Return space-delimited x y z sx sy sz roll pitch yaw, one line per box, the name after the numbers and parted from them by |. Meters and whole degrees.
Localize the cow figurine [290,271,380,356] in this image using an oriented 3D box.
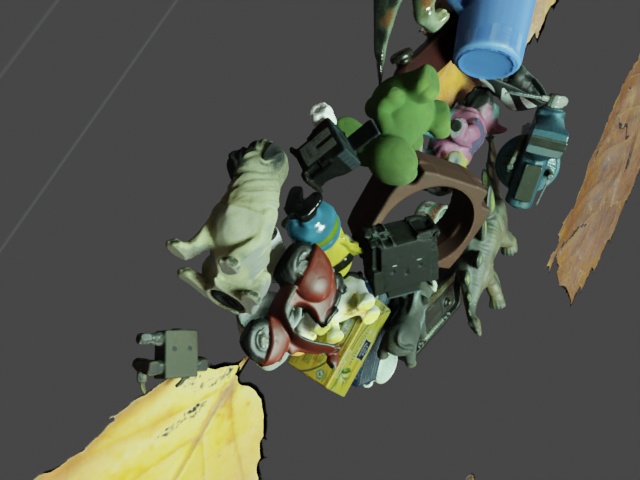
0.006 0.115 0.869 0.167 0.098 0.068 -29 138 5 | cow figurine

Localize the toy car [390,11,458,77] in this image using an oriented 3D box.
0.189 -0.310 0.910 0.202 0.053 0.089 -47 116 -26 | toy car

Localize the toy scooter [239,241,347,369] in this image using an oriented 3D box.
-0.015 0.099 0.725 0.135 0.075 0.184 32 65 -13 | toy scooter

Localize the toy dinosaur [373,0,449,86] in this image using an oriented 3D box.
0.142 -0.439 0.755 0.192 0.131 0.404 27 93 -35 | toy dinosaur

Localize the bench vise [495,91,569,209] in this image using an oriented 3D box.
0.411 -0.185 1.042 0.241 0.129 0.223 -57 149 -61 | bench vise

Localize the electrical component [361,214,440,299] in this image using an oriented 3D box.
0.129 0.032 0.858 0.115 0.058 0.134 -14 131 -5 | electrical component

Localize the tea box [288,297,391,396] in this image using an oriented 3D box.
0.034 0.165 0.918 0.169 0.098 0.068 -59 140 -9 | tea box

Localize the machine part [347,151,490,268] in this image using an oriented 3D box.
0.163 -0.040 0.905 0.201 0.087 0.201 12 125 -27 | machine part

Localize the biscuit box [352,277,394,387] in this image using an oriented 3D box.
0.085 0.171 1.009 0.063 0.059 0.202 -5 110 -49 | biscuit box

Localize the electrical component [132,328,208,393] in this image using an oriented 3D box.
-0.195 0.155 0.699 0.102 0.045 0.078 2 77 -52 | electrical component

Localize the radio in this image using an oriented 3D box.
0.216 0.144 1.134 0.229 0.073 0.130 -37 132 -33 | radio

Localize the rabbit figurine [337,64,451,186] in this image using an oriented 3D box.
0.105 -0.159 0.797 0.121 0.159 0.170 60 39 -53 | rabbit figurine

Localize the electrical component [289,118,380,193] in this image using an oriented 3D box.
0.023 -0.128 0.748 0.119 0.075 0.047 -34 145 19 | electrical component

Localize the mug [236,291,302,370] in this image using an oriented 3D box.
-0.072 0.135 0.806 0.109 0.081 0.107 -38 143 -39 | mug

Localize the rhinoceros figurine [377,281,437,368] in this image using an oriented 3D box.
0.157 0.136 0.962 0.190 0.073 0.111 -56 150 -46 | rhinoceros figurine

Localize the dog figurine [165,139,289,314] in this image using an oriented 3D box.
-0.089 -0.015 0.700 0.172 0.121 0.190 95 20 -57 | dog figurine

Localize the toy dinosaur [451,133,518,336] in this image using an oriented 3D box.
0.333 -0.029 1.094 0.198 0.105 0.471 53 42 -45 | toy dinosaur

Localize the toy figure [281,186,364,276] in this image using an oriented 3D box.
-0.005 -0.004 0.811 0.089 0.082 0.180 -39 144 -3 | toy figure

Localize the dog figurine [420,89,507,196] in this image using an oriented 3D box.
0.271 -0.187 1.022 0.219 0.109 0.191 -18 119 -46 | dog figurine

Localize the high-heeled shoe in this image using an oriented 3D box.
0.339 -0.336 0.995 0.086 0.145 0.248 -57 141 -15 | high-heeled shoe
